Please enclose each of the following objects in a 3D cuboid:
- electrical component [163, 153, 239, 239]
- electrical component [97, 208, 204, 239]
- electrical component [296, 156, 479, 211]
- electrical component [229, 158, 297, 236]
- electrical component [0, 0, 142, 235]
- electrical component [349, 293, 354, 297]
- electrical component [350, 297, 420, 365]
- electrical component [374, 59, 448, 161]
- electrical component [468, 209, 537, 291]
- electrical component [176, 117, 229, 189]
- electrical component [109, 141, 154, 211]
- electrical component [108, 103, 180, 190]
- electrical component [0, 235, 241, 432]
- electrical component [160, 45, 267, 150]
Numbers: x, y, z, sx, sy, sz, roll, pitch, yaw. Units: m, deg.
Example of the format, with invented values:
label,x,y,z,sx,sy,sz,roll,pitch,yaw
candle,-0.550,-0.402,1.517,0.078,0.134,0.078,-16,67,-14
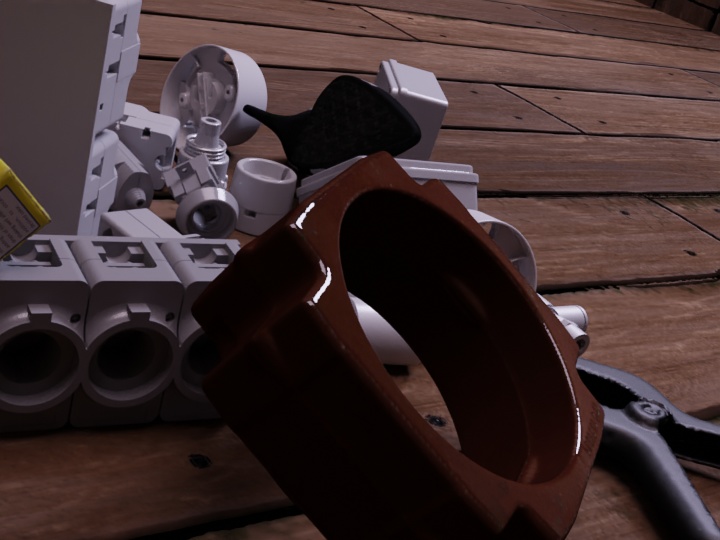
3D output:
label,x,y,z,sx,sy,sz,roll,pitch,yaw
electrical component,-0.121,-0.051,0.824,0.048,0.066,0.055,-27,42,-1
electrical component,-0.124,-0.004,0.724,0.076,0.047,0.083,-10,35,-45
electrical component,0.021,-0.049,0.845,0.109,0.056,0.109,2,-7,-29
electrical component,-0.080,-0.060,0.874,0.055,0.047,0.055,13,24,-6
electrical component,-0.216,-0.104,0.715,0.105,0.186,0.060,18,24,4
electrical component,-0.008,0.016,0.762,0.078,0.040,0.040,14,24,-5
electrical component,0.000,0.040,0.710,0.081,0.043,0.043,5,26,-23
electrical component,0.037,-0.133,1.031,0.056,0.108,0.108,14,24,-11
electrical component,0.078,0.008,0.767,0.099,0.099,0.064,4,20,-24
electrical component,-0.131,-0.097,0.905,0.048,0.062,0.048,13,24,-6
electrical component,-0.185,-0.068,0.833,0.043,0.043,0.081,-2,30,-35
electrical component,-0.201,-0.108,0.902,0.089,0.050,0.055,13,24,-7
electrical component,-0.133,0.035,0.583,0.150,0.089,0.061,1,28,-31
electrical component,-0.137,-0.159,1.000,0.099,0.099,0.064,30,21,29
